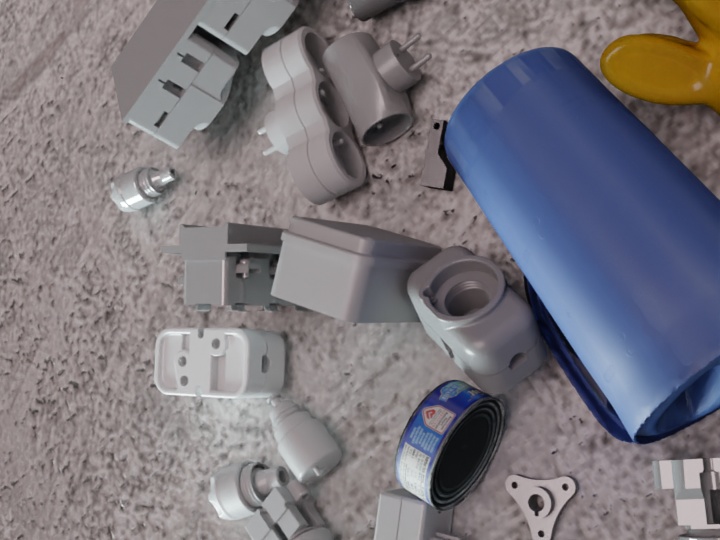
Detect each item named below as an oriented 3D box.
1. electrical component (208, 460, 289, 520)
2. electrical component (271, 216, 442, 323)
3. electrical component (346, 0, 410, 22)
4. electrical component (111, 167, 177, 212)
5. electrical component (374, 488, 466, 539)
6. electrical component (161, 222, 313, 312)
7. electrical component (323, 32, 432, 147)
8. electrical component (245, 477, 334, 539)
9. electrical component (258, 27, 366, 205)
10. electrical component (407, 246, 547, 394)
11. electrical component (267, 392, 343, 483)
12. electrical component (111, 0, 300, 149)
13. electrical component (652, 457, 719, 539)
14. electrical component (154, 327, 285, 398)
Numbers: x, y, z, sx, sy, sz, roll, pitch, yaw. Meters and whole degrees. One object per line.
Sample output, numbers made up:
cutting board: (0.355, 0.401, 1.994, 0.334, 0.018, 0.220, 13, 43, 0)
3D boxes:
electrical component: (-0.085, 0.171, 0.849, 0.062, 0.043, 0.043, -23, 74, 27)
electrical component: (0.000, 0.000, 0.772, 0.078, 0.113, 0.057, 18, 98, 32)
electrical component: (0.025, -0.220, 0.820, 0.065, 0.044, 0.044, -12, 79, 26)
electrical component: (-0.187, -0.075, 0.941, 0.061, 0.035, 0.035, -20, 75, 26)
electrical component: (0.052, 0.203, 0.758, 0.076, 0.047, 0.083, 7, 89, 32)
electrical component: (-0.080, 0.000, 0.816, 0.079, 0.121, 0.063, -1, 88, 32)
electrical component: (0.020, -0.147, 0.814, 0.079, 0.044, 0.077, -34, 69, 25)
electrical component: (-0.051, 0.202, 0.824, 0.066, 0.048, 0.055, -53, 55, 17)
electrical component: (-0.050, -0.115, 0.849, 0.074, 0.052, 0.138, -24, 73, 28)
electrical component: (0.077, 0.030, 0.731, 0.054, 0.059, 0.095, -35, 46, -8)
electrical component: (-0.047, 0.128, 0.831, 0.040, 0.040, 0.078, -48, 63, 19)
electrical component: (-0.121, -0.201, 0.871, 0.186, 0.060, 0.105, -50, 34, 18)
electrical component: (0.222, 0.143, 0.653, 0.078, 0.058, 0.057, -10, 78, 31)
electrical component: (-0.110, 0.074, 0.864, 0.095, 0.059, 0.053, -1, 85, 32)
